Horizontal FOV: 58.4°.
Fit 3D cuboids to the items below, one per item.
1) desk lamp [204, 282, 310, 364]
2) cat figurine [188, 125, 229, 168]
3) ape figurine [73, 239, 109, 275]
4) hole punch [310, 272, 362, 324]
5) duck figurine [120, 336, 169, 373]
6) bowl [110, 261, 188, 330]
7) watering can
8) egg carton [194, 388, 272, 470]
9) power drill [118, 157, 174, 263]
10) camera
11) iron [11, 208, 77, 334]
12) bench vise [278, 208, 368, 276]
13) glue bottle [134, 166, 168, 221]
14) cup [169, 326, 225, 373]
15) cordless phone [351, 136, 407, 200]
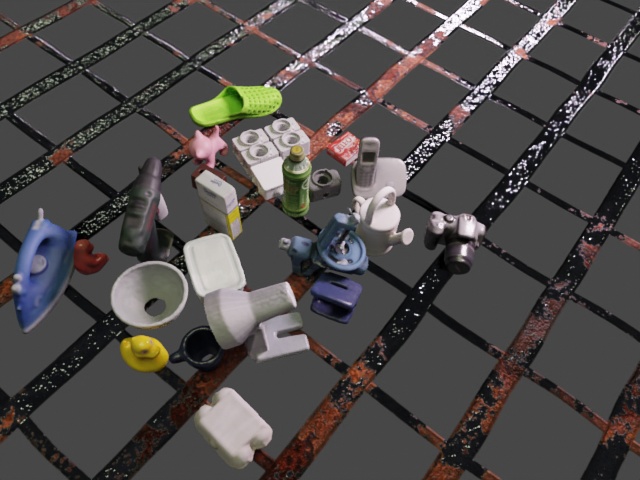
[{"bbox_3d":[-0.127,0.166,1.187,0.203,0.213,0.117,-12,57,-12],"label":"desk lamp"},{"bbox_3d":[-0.301,-0.250,1.514,0.067,0.118,0.128,26,58,13],"label":"cat figurine"},{"bbox_3d":[-0.537,0.033,1.322,0.077,0.092,0.076,36,61,19],"label":"ape figurine"},{"bbox_3d":[0.035,0.120,1.304,0.108,0.091,0.101,20,57,9],"label":"hole punch"},{"bbox_3d":[-0.375,0.229,1.204,0.104,0.086,0.077,20,57,9],"label":"duck figurine"},{"bbox_3d":[-0.373,0.134,1.275,0.167,0.075,0.167,2,56,-3],"label":"bowl"},{"bbox_3d":[0.147,-0.050,1.365,0.172,0.194,0.101,22,57,11],"label":"watering can"},{"bbox_3d":[-0.173,0.372,1.132,0.150,0.069,0.107,38,62,20],"label":"egg carton"},{"bbox_3d":[-0.394,-0.044,1.313,0.075,0.208,0.229,6,56,0],"label":"power drill"},{"bbox_3d":[0.328,0.006,1.396,0.143,0.101,0.137,13,56,5],"label":"camera"},{"bbox_3d":[-0.631,0.062,1.265,0.118,0.141,0.258,4,56,-1],"label":"iron"},{"bbox_3d":[0.015,0.014,1.296,0.207,0.220,0.121,-10,57,-10],"label":"bench vise"},{"bbox_3d":[-0.416,-0.120,1.385,0.078,0.173,0.037,32,60,17],"label":"glue bottle"},{"bbox_3d":[-0.252,0.244,1.198,0.118,0.095,0.091,-19,59,-16],"label":"cup"},{"bbox_3d":[0.155,-0.190,1.465,0.147,0.185,0.094,-6,56,-8],"label":"cordless phone"}]
